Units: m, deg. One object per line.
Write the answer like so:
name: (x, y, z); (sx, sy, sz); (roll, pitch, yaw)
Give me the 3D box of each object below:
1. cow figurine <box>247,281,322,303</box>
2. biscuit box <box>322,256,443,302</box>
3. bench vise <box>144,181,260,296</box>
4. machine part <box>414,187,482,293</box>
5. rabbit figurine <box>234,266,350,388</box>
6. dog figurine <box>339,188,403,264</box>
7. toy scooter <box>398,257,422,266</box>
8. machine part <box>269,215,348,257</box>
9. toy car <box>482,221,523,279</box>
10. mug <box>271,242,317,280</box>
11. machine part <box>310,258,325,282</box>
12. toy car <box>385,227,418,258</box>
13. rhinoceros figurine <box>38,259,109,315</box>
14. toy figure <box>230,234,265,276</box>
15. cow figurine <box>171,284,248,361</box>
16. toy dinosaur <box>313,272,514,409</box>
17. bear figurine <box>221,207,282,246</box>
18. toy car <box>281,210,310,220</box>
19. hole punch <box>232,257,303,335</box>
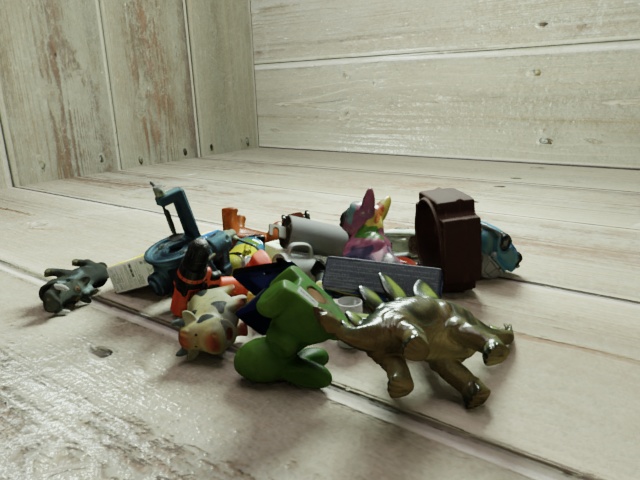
cow figurine: (-0.059, 0.126, 0.989); (0.167, 0.068, 0.098); (-2, 26, 8)
biscuit box: (0.108, 0.076, 0.928); (0.203, 0.063, 0.059); (7, -23, 11)
bench vise: (-0.262, -0.008, 1.071); (0.224, 0.240, 0.129); (-31, 31, -29)
machine part: (0.267, -0.002, 1.144); (0.087, 0.201, 0.201); (-5, 16, -5)
rabbit figurine: (-0.048, 0.147, 0.798); (0.159, 0.170, 0.121); (38, 14, -12)
dog figurine: (0.111, 0.015, 1.040); (0.192, 0.219, 0.108); (12, -1, 41)
toy scooter: (0.148, 0.066, 1.159); (0.184, 0.075, 0.135); (3, 16, 33)
machine part: (-0.002, -0.004, 1.212); (0.243, 0.079, 0.079); (11, 10, -23)
toy car: (0.366, 0.031, 1.182); (0.161, 0.103, 0.109); (42, -4, -40)
mug: (-0.043, 0.057, 1.163); (0.107, 0.109, 0.081); (2, 14, -36)
machine part: (0.011, 0.088, 1.091); (0.039, 0.084, 0.139); (-37, 15, 17)
toy car: (0.255, 0.011, 1.329); (0.202, 0.073, 0.056); (6, 15, 25)
rhinoceros figurine: (-0.519, 0.099, 1.131); (0.112, 0.073, 0.190); (11, 16, 8)
toy figure: (-0.178, 0.045, 1.249); (0.089, 0.082, 0.180); (-19, 20, 15)
cow figurine: (-0.190, 0.138, 0.922); (0.127, 0.085, 0.195); (-9, 14, -16)
toy dinosaur: (0.168, 0.131, 0.763); (0.471, 0.105, 0.199); (17, 20, -36)
bear figurine: (-0.148, -0.018, 1.384); (0.196, 0.132, 0.120); (-6, -13, 9)
toy car: (-0.062, -0.037, 1.566); (0.089, 0.053, 0.202); (-14, 22, -5)
hole punch: (-0.076, 0.096, 0.893); (0.116, 0.142, 0.092); (-14, 57, 15)
